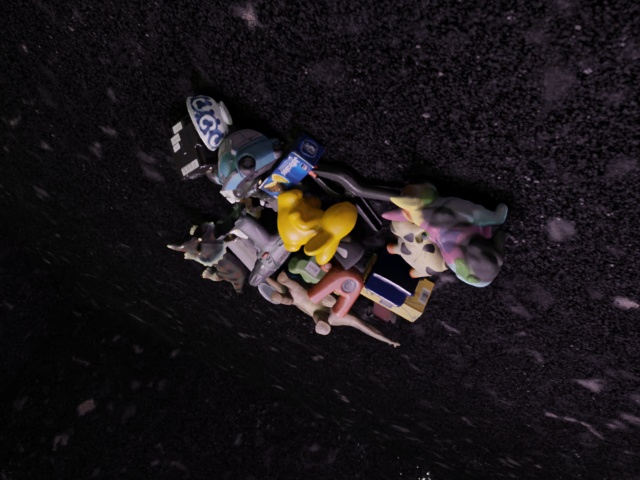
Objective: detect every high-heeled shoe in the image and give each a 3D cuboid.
[{"bbox_3d":[-0.003,-0.004,1.265,0.249,0.145,0.086,5,148,32],"label":"high-heeled shoe"}]

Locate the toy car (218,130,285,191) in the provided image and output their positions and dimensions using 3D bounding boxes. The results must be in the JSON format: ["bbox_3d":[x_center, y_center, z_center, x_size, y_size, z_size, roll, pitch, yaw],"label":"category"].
[{"bbox_3d":[-0.158,-0.182,1.139,0.103,0.162,0.109,53,151,-2],"label":"toy car"}]

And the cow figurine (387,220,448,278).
[{"bbox_3d":[0.214,0.005,1.148,0.127,0.085,0.194,-4,140,43],"label":"cow figurine"}]

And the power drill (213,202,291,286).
[{"bbox_3d":[-0.170,0.010,1.382,0.207,0.086,0.232,36,113,-27],"label":"power drill"}]

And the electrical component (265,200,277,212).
[{"bbox_3d":[-0.110,-0.099,1.347,0.094,0.021,0.063,4,142,41],"label":"electrical component"}]

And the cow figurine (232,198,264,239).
[{"bbox_3d":[-0.190,-0.053,1.446,0.098,0.068,0.167,27,155,-7],"label":"cow figurine"}]

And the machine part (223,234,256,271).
[{"bbox_3d":[-0.209,0.031,1.592,0.079,0.079,0.243,1,142,42],"label":"machine part"}]

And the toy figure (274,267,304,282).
[{"bbox_3d":[-0.066,0.157,1.658,0.180,0.082,0.089,36,162,-21],"label":"toy figure"}]

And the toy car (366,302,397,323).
[{"bbox_3d":[0.175,0.162,1.467,0.089,0.053,0.202,11,144,12],"label":"toy car"}]

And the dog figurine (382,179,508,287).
[{"bbox_3d":[0.227,-0.020,1.010,0.219,0.191,0.108,12,157,1],"label":"dog figurine"}]

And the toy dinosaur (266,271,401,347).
[{"bbox_3d":[0.017,0.185,1.507,0.472,0.105,0.198,32,-174,7],"label":"toy dinosaur"}]

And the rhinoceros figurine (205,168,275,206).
[{"bbox_3d":[-0.191,-0.143,1.298,0.190,0.073,0.112,21,149,18],"label":"rhinoceros figurine"}]

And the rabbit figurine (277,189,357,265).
[{"bbox_3d":[-0.004,-0.036,1.163,0.173,0.162,0.121,-4,156,24],"label":"rabbit figurine"}]

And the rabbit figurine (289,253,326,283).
[{"bbox_3d":[-0.008,0.063,1.449,0.159,0.121,0.170,29,168,-16],"label":"rabbit figurine"}]

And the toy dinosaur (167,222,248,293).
[{"bbox_3d":[-0.303,0.069,1.693,0.192,0.131,0.404,14,158,43],"label":"toy dinosaur"}]

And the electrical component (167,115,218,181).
[{"bbox_3d":[-0.291,-0.215,1.234,0.115,0.058,0.134,-17,89,43],"label":"electrical component"}]

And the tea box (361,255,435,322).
[{"bbox_3d":[0.185,0.117,1.339,0.170,0.098,0.068,30,151,3],"label":"tea box"}]

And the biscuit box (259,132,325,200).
[{"bbox_3d":[-0.064,-0.155,1.171,0.059,0.063,0.202,35,152,-12],"label":"biscuit box"}]

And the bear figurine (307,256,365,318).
[{"bbox_3d":[0.032,0.072,1.297,0.120,0.132,0.196,34,-166,-29],"label":"bear figurine"}]

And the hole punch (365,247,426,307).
[{"bbox_3d":[0.178,0.079,1.264,0.142,0.116,0.092,28,157,5],"label":"hole punch"}]
